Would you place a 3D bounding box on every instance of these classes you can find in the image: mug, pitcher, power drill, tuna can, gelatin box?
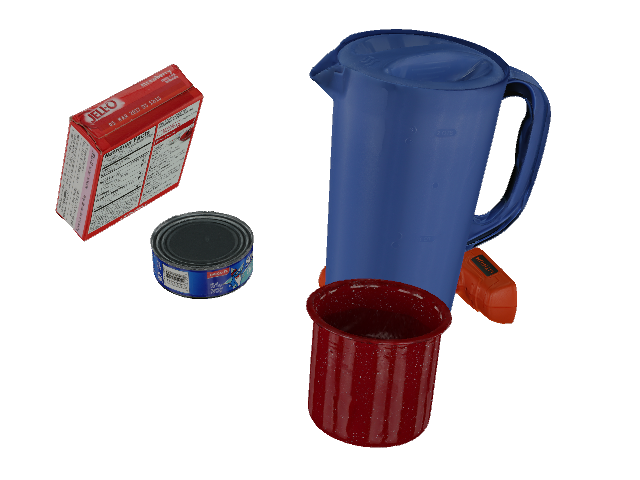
[{"bbox_3d":[0.037,0.076,0.704,0.093,0.081,0.117,9,23,11],"label":"mug"},{"bbox_3d":[0.077,-0.038,0.860,0.149,0.243,0.144,26,35,33],"label":"pitcher"},{"bbox_3d":[0.106,0.065,1.119,0.187,0.057,0.184,-7,28,-16],"label":"power drill"},{"bbox_3d":[-0.099,0.012,0.896,0.086,0.034,0.086,1,34,-1],"label":"tuna can"},{"bbox_3d":[-0.108,-0.049,0.597,0.073,0.030,0.089,-36,-17,-34],"label":"gelatin box"}]
